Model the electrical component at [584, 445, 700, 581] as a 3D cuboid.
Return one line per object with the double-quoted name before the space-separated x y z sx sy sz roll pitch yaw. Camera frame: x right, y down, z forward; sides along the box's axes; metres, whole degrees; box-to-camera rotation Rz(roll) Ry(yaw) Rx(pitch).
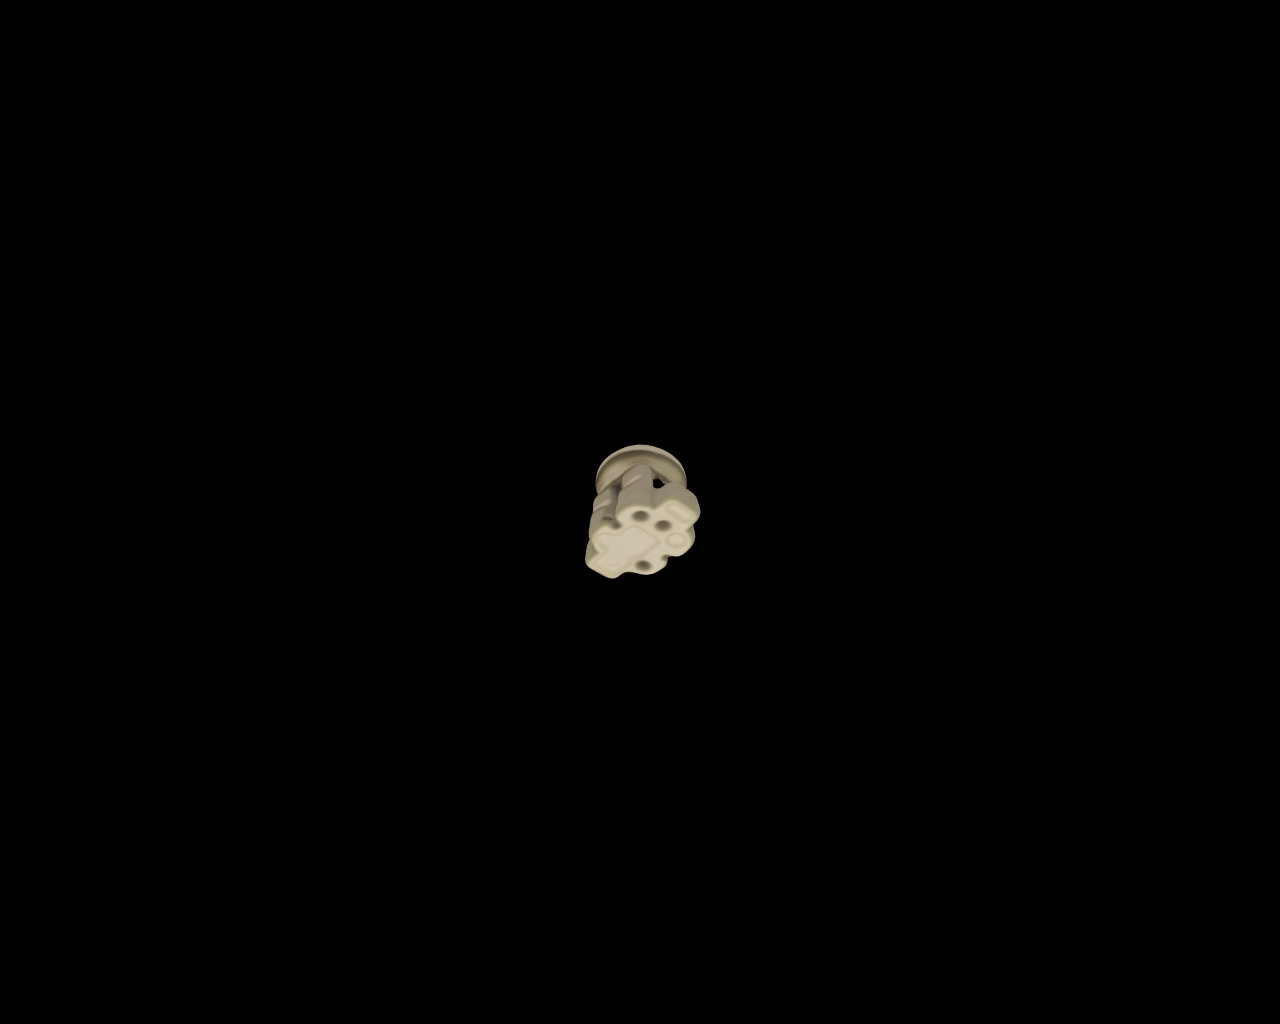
"electrical component" 0.001 -0.003 0.650 0.058 0.057 0.078 33 -54 -29
